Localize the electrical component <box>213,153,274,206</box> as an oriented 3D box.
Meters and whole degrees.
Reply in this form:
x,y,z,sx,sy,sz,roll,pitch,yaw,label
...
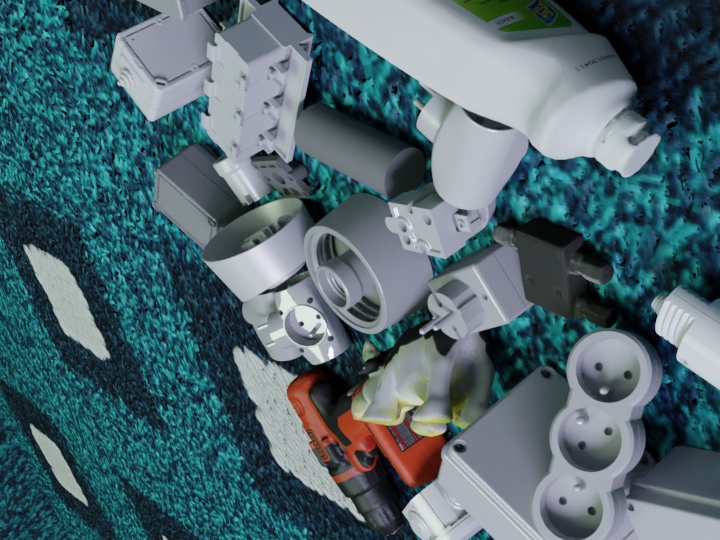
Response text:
x,y,z,sx,sy,sz,roll,pitch,yaw,label
-0.101,-0.085,0.952,0.046,0.040,0.040,58,153,-15,electrical component

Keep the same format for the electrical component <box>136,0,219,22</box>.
x,y,z,sx,sy,sz,roll,pitch,yaw,label
-0.153,-0.254,0.844,0.100,0.048,0.099,32,144,38,electrical component

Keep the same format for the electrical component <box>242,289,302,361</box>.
x,y,z,sx,sy,sz,roll,pitch,yaw,label
-0.089,0.041,1.057,0.079,0.044,0.077,19,135,49,electrical component

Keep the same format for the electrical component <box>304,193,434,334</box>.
x,y,z,sx,sy,sz,roll,pitch,yaw,label
0.000,0.000,0.856,0.108,0.060,0.108,38,147,31,electrical component

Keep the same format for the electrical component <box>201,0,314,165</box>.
x,y,z,sx,sy,sz,roll,pitch,yaw,label
-0.082,-0.141,0.834,0.078,0.063,0.121,48,151,18,electrical component

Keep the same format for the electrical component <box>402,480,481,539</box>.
x,y,z,sx,sy,sz,roll,pitch,yaw,label
0.080,0.207,0.927,0.051,0.080,0.080,53,152,18,electrical component

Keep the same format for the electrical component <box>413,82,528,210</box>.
x,y,z,sx,sy,sz,roll,pitch,yaw,label
0.063,-0.090,0.678,0.079,0.044,0.077,45,150,20,electrical component

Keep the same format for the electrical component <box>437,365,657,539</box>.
x,y,z,sx,sy,sz,roll,pitch,yaw,label
0.129,0.140,0.749,0.109,0.109,0.056,43,152,24,electrical component

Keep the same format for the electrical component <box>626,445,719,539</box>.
x,y,z,sx,sy,sz,roll,pitch,yaw,label
0.229,0.161,0.666,0.113,0.057,0.078,0,119,58,electrical component

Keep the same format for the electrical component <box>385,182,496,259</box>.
x,y,z,sx,sy,sz,roll,pitch,yaw,label
0.058,-0.040,0.726,0.066,0.055,0.048,15,132,51,electrical component

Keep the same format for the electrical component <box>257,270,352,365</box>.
x,y,z,sx,sy,sz,roll,pitch,yaw,label
-0.059,0.050,0.995,0.079,0.044,0.077,-23,102,24,electrical component

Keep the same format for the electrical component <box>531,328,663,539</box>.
x,y,z,sx,sy,sz,roll,pitch,yaw,label
0.155,0.106,0.683,0.052,0.074,0.138,15,91,26,electrical component

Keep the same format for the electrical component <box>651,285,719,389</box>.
x,y,z,sx,sy,sz,roll,pitch,yaw,label
0.198,0.039,0.600,0.081,0.043,0.043,38,147,31,electrical component

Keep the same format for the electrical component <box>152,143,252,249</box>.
x,y,z,sx,sy,sz,roll,pitch,yaw,label
-0.142,-0.065,1.019,0.096,0.061,0.061,41,149,13,electrical component

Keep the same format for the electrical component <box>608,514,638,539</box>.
x,y,z,sx,sy,sz,roll,pitch,yaw,label
0.178,0.199,0.792,0.080,0.051,0.080,39,147,31,electrical component

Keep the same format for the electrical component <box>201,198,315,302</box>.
x,y,z,sx,sy,sz,roll,pitch,yaw,label
-0.082,-0.020,0.928,0.064,0.099,0.099,54,153,-9,electrical component

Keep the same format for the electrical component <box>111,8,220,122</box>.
x,y,z,sx,sy,sz,roll,pitch,yaw,label
-0.162,-0.170,0.895,0.061,0.096,0.061,53,152,7,electrical component

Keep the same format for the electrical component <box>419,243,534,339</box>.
x,y,z,sx,sy,sz,roll,pitch,yaw,label
0.073,0.022,0.745,0.047,0.077,0.066,58,152,-4,electrical component
